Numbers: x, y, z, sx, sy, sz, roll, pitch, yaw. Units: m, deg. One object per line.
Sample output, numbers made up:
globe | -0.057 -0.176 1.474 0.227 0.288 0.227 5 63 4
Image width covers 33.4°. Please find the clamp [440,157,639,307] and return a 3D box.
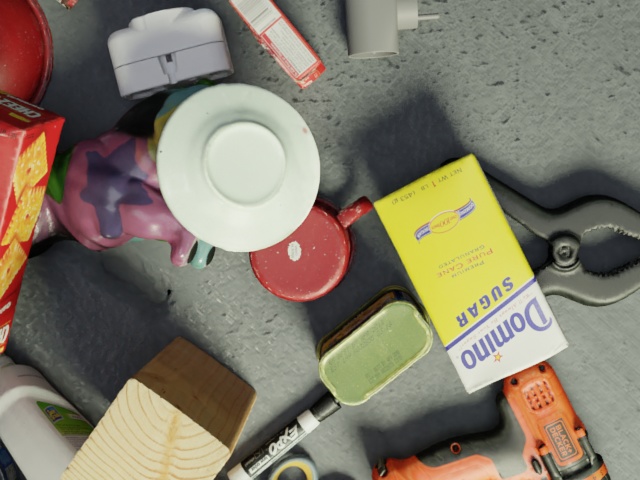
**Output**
clamp | 0.199 0.000 0.905 0.210 0.036 0.164 -8 94 7

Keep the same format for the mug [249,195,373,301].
mug | -0.006 0.001 0.891 0.117 0.081 0.093 -32 91 4

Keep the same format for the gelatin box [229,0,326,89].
gelatin box | -0.035 -0.168 0.887 0.030 0.073 0.089 -39 92 5

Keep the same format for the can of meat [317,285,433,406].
can of meat | 0.045 0.088 0.893 0.102 0.084 0.057 -39 91 3

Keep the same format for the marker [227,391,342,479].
marker | -0.029 0.173 0.932 0.121 0.020 0.020 -40 91 4

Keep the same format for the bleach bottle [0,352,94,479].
bleach bottle | -0.203 0.186 0.886 0.068 0.102 0.251 -48 63 3

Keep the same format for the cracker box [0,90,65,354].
cracker box | -0.307 -0.024 0.828 0.164 0.072 0.214 23 110 9

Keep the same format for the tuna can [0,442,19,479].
tuna can | -0.312 0.214 0.939 0.086 0.033 0.086 0 93 2

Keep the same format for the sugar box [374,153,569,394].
sugar box | 0.124 0.027 0.877 0.093 0.048 0.176 -27 87 10

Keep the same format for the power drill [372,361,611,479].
power drill | 0.152 0.218 0.910 0.187 0.057 0.184 -26 88 1

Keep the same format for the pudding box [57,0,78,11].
pudding box | -0.230 -0.267 0.906 0.113 0.039 0.090 41 93 1

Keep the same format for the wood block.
wood block | -0.117 0.150 0.841 0.090 0.206 0.091 36 93 -1

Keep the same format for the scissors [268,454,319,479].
scissors | -0.053 0.266 0.939 0.202 0.016 0.096 -36 94 3

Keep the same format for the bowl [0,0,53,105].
bowl | -0.314 -0.162 0.908 0.162 0.055 0.162 0 93 3
